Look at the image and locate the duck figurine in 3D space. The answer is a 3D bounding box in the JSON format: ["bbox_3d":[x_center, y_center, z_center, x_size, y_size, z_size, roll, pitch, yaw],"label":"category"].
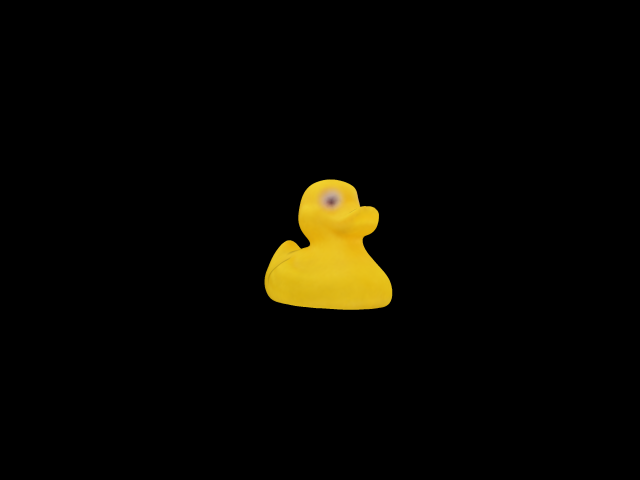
[{"bbox_3d":[0.004,0.001,0.400,0.078,0.086,0.104,0,0,-39],"label":"duck figurine"}]
